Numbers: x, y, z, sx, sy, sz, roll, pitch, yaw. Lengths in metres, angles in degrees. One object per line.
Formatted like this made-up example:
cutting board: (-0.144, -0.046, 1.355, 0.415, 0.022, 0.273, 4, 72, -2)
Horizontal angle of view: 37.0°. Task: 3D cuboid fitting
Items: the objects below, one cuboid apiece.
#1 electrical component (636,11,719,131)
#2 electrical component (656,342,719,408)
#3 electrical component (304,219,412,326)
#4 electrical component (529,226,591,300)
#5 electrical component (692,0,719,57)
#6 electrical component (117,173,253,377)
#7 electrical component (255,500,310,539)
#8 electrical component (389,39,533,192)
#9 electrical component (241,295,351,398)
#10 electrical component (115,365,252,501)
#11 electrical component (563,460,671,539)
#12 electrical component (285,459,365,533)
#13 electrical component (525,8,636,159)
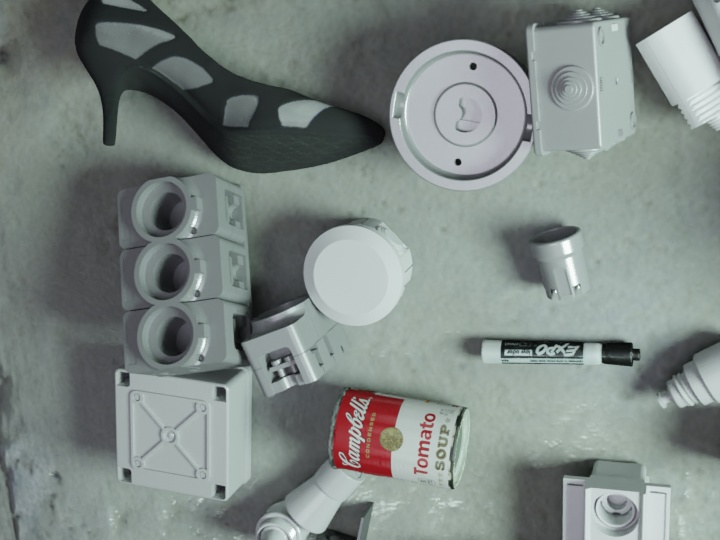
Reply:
electrical component: (0.232, -0.134, 0.748, 0.043, 0.043, 0.081, -30, 93, 22)
electrical component: (0.257, 0.080, 0.796, 0.078, 0.040, 0.040, -31, 93, 22)
electrical component: (0.000, 0.000, 0.850, 0.080, 0.051, 0.080, 4, 105, 16)
electrical component: (0.152, -0.005, 0.809, 0.040, 0.040, 0.046, -12, 106, 20)
electrical component: (0.275, -0.168, 0.722, 0.079, 0.043, 0.077, -22, 80, -1)
electrical component: (-0.141, 0.006, 0.863, 0.089, 0.062, 0.150, -9, 79, 19)
electrical component: (-0.070, 0.228, 0.924, 0.043, 0.062, 0.043, 4, 104, 16)
electrical component: (0.081, -0.116, 0.790, 0.108, 0.060, 0.108, 4, 105, 16)
electrical component: (-0.052, 0.056, 0.860, 0.050, 0.089, 0.055, -21, 97, 21)
electrical component: (-0.152, 0.133, 0.929, 0.109, 0.056, 0.108, 7, 105, 16)
electrical component: (0.199, 0.215, 0.836, 0.079, 0.063, 0.121, 2, 104, 17)
electrical component: (-0.027, 0.186, 0.912, 0.044, 0.044, 0.065, 42, 107, 4)
electrical component: (0.156, -0.129, 0.744, 0.048, 0.100, 0.099, 1, 104, 30)
